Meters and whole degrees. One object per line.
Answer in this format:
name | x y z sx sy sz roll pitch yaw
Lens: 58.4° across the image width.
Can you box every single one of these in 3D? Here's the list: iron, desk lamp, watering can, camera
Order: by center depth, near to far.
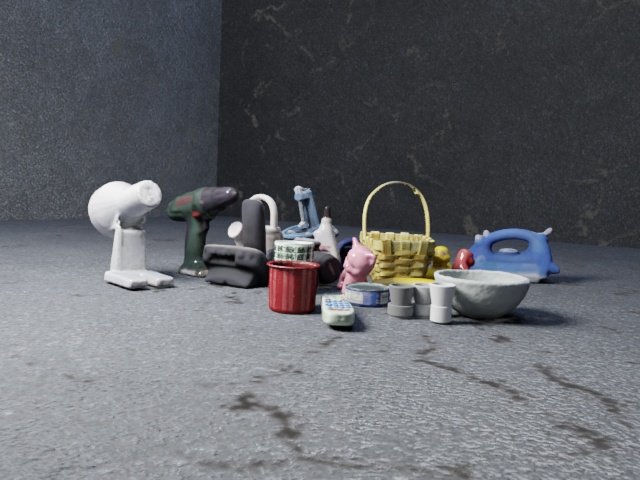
desk lamp | -0.387 -0.018 1.187 0.118 0.213 0.202 -2 7 -45
camera | -0.030 0.049 1.266 0.144 0.101 0.136 -2 6 -40
watering can | -0.146 -0.012 1.370 0.100 0.194 0.173 4 5 12
iron | 0.487 0.033 1.501 0.258 0.141 0.118 3 5 2

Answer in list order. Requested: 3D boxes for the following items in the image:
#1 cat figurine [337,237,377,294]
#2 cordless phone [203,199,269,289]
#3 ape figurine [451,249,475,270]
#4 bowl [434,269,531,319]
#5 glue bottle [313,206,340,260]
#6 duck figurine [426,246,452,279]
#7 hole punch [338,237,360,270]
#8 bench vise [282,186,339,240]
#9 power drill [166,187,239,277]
cat figurine | 0.077 0.052 1.186 0.067 0.118 0.127 2 5 -10
cordless phone | -0.176 0.003 1.224 0.147 0.185 0.094 4 5 18
ape figurine | 0.332 0.067 1.313 0.076 0.092 0.078 3 5 -2
bowl | 0.284 0.098 1.016 0.167 0.075 0.167 3 5 0
glue bottle | 0.013 0.005 1.380 0.078 0.173 0.037 3 5 5
duck figurine | 0.304 0.058 1.432 0.077 0.086 0.105 6 6 32
hole punch | 0.079 0.034 1.555 0.109 0.091 0.100 -1 6 -33
bench vise | -0.034 -0.044 1.654 0.121 0.220 0.208 5 5 26
power drill | -0.272 -0.022 1.333 0.228 0.208 0.076 7 6 39
